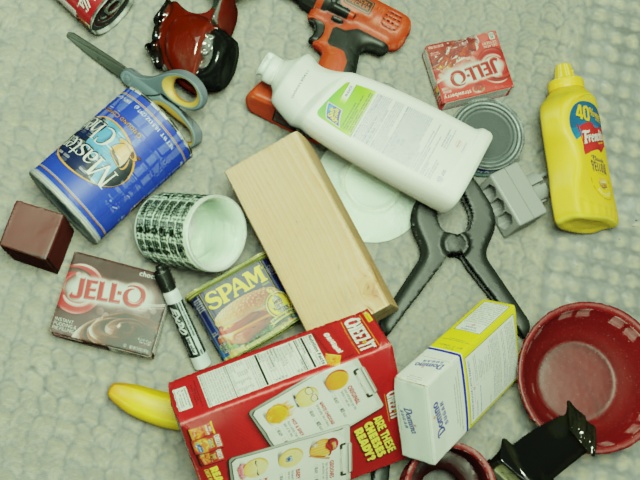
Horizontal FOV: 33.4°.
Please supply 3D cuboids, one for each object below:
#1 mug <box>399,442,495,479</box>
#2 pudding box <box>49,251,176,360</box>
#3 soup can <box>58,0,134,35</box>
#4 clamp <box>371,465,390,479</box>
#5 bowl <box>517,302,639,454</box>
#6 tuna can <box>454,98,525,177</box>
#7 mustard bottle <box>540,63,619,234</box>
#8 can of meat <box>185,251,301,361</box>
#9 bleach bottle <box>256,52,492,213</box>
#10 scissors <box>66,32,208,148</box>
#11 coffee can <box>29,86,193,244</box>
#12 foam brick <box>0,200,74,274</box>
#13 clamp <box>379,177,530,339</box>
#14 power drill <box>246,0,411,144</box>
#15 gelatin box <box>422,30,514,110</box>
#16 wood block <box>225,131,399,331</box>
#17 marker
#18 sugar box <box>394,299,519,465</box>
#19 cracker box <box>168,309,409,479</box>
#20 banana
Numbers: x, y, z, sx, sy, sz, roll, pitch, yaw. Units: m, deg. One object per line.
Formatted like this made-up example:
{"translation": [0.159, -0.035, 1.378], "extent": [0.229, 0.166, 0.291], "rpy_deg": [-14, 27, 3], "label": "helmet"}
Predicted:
{"translation": [0.126, 0.267, 1.089], "extent": [0.093, 0.081, 0.117], "rpy_deg": [-3, 76, -6], "label": "mug"}
{"translation": [-0.218, 0.070, 1.127], "extent": [0.113, 0.039, 0.090], "rpy_deg": [15, 74, -2], "label": "pudding box"}
{"translation": [-0.266, -0.289, 1.196], "extent": [0.102, 0.068, 0.068], "rpy_deg": [43, 76, 7], "label": "soup can"}
{"translation": [0.049, 0.302, 1.097], "extent": [0.120, 0.039, 0.171], "rpy_deg": [-30, 78, -6], "label": "clamp"}
{"translation": [0.284, 0.150, 1.146], "extent": [0.162, 0.055, 0.162], "rpy_deg": [1, 77, -5], "label": "bowl"}
{"translation": [0.187, -0.116, 1.213], "extent": [0.086, 0.034, 0.086], "rpy_deg": [1, 76, -5], "label": "tuna can"}
{"translation": [0.285, -0.107, 1.195], "extent": [0.096, 0.058, 0.191], "rpy_deg": [10, 69, -46], "label": "mustard bottle"}
{"translation": [-0.079, 0.073, 1.132], "extent": [0.102, 0.057, 0.084], "rpy_deg": [-29, 84, -11], "label": "can of meat"}
{"translation": [0.051, -0.131, 1.136], "extent": [0.251, 0.068, 0.102], "rpy_deg": [30, 75, -2], "label": "bleach bottle"}
{"translation": [-0.196, -0.187, 1.175], "extent": [0.202, 0.096, 0.016], "rpy_deg": [47, 41, 5], "label": "scissors"}
{"translation": [-0.220, -0.079, 1.131], "extent": [0.103, 0.103, 0.140], "rpy_deg": [45, 76, 6], "label": "coffee can"}
{"translation": [-0.296, -0.003, 1.118], "extent": [0.053, 0.078, 0.051], "rpy_deg": [18, 77, -1], "label": "foam brick"}
{"translation": [0.157, 0.013, 1.177], "extent": [0.164, 0.036, 0.210], "rpy_deg": [8, 79, -4], "label": "clamp"}
{"translation": [-0.010, -0.217, 1.208], "extent": [0.184, 0.057, 0.187], "rpy_deg": [27, 75, 1], "label": "power drill"}
{"translation": [0.171, -0.196, 1.234], "extent": [0.089, 0.030, 0.073], "rpy_deg": [-14, 78, -8], "label": "gelatin box"}
{"translation": [-0.007, 0.001, 1.126], "extent": [0.091, 0.090, 0.206], "rpy_deg": [-29, 79, 6], "label": "wood block"}
{"translation": [-0.145, 0.080, 1.114], "extent": [0.020, 0.020, 0.121], "rpy_deg": [-25, 108, -11], "label": "marker"}
{"translation": [0.141, 0.140, 1.079], "extent": [0.175, 0.048, 0.093], "rpy_deg": [-31, 122, -43], "label": "sugar box"}
{"translation": [-0.027, 0.178, 1.056], "extent": [0.213, 0.164, 0.072], "rpy_deg": [-20, 38, -10], "label": "cracker box"}
{"translation": [-0.118, 0.167, 1.109], "extent": [0.197, 0.037, 0.069], "rpy_deg": [-9, 95, -3], "label": "banana"}
